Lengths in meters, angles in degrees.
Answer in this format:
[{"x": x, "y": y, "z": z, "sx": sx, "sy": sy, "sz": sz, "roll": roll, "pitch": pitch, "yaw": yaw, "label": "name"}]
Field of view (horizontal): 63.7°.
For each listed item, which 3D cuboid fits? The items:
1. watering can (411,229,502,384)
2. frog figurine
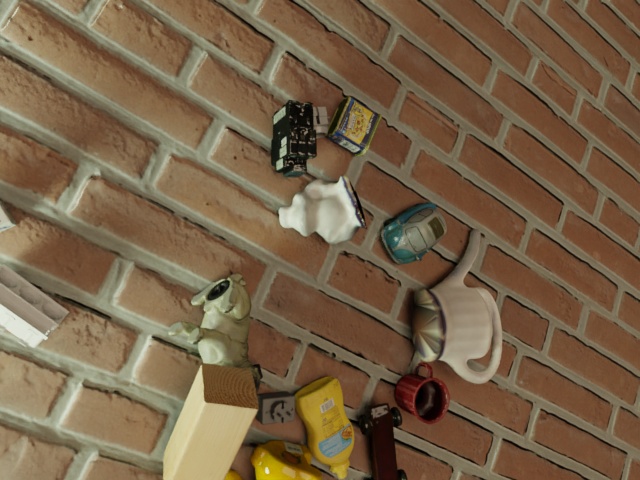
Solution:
[{"x": 0.303, "y": 0.141, "z": 1.148, "sx": 0.224, "sy": 0.102, "sz": 0.352, "roll": 3, "pitch": 73, "yaw": -25, "label": "watering can"}, {"x": 0.003, "y": -0.052, "z": 1.033, "sx": 0.159, "sy": 0.124, "sz": 0.136, "roll": -20, "pitch": 107, "yaw": 11, "label": "frog figurine"}]
